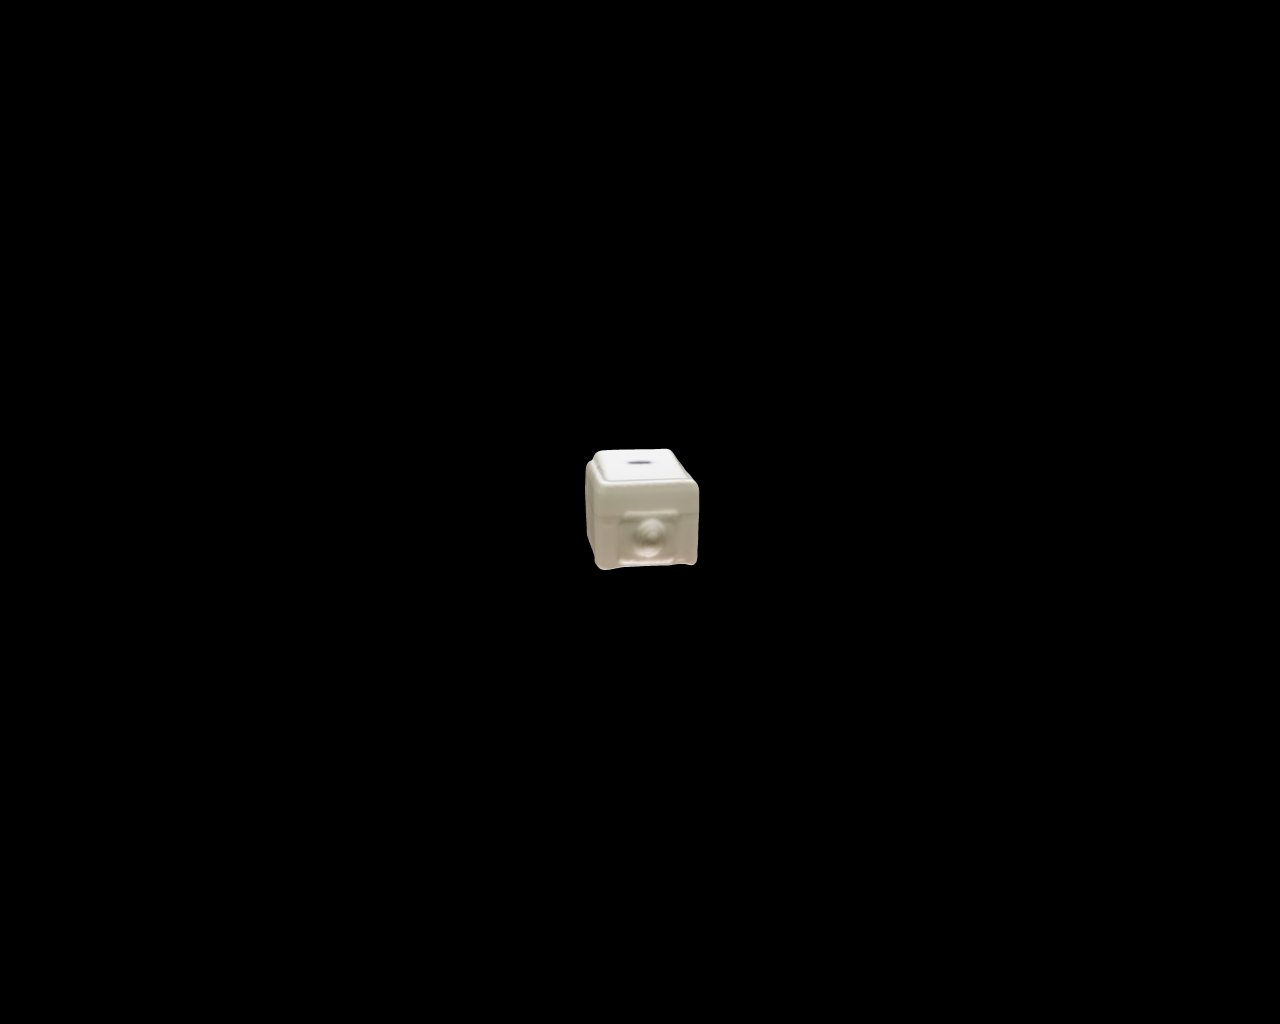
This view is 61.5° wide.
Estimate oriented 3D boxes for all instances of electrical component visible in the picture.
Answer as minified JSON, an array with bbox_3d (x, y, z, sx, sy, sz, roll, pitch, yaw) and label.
[{"bbox_3d":[0.001,-0.003,0.650,0.062,0.061,0.096,-2,14,-7],"label":"electrical component"}]
